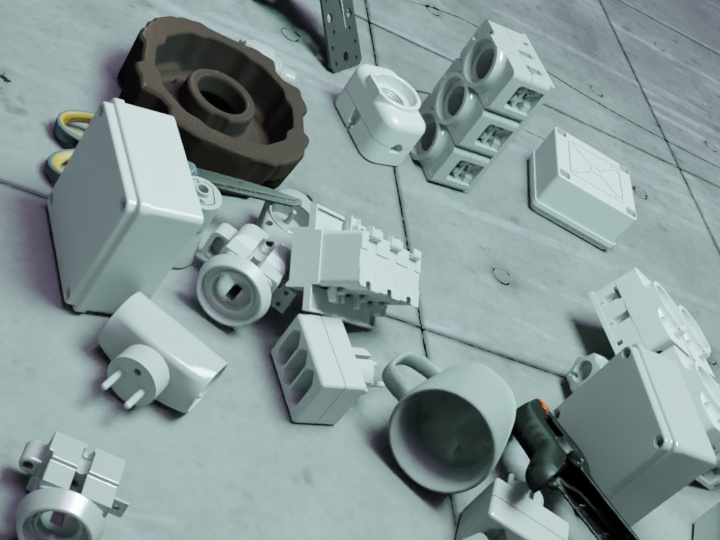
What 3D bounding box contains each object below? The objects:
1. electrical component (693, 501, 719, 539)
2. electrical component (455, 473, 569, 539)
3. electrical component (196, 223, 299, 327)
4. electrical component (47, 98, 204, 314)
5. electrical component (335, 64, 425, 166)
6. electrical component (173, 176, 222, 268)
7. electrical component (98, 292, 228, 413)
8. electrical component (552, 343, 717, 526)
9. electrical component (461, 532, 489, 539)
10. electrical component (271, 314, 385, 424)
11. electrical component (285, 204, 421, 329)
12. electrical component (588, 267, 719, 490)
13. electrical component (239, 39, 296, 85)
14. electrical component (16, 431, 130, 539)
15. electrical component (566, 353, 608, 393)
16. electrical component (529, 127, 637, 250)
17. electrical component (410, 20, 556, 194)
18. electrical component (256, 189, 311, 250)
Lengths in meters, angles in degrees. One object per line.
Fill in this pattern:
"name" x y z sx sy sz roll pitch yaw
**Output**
"electrical component" 0.332 0.256 0.885 0.109 0.056 0.108 35 35 -3
"electrical component" 0.114 0.181 0.788 0.066 0.047 0.076 33 35 -6
"electrical component" -0.087 0.006 0.802 0.078 0.058 0.057 36 32 -3
"electrical component" -0.165 -0.042 0.743 0.056 0.108 0.108 11 42 -37
"electrical component" 0.022 -0.160 1.085 0.054 0.059 0.095 5 46 -38
"electrical component" -0.131 -0.038 0.806 0.044 0.065 0.044 24 37 -19
"electrical component" -0.138 0.063 0.704 0.077 0.043 0.079 39 35 2
"electrical component" 0.220 0.136 0.880 0.056 0.108 0.108 21 38 -26
"electrical component" 0.062 0.224 0.672 0.100 0.048 0.099 -8 53 -46
"electrical component" -0.016 0.075 0.794 0.077 0.047 0.065 9 44 -35
"electrical component" 0.000 0.000 0.831 0.121 0.063 0.078 22 70 -64
"electrical component" 0.294 0.096 1.004 0.105 0.060 0.186 35 29 -41
"electrical component" -0.093 -0.194 1.038 0.062 0.043 0.043 19 39 -27
"electrical component" -0.164 0.129 0.604 0.066 0.048 0.055 27 29 -15
"electrical component" 0.220 0.106 0.972 0.062 0.043 0.043 35 32 -28
"electrical component" 0.249 -0.092 1.211 0.109 0.056 0.108 28 36 -13
"electrical component" 0.116 -0.166 1.095 0.062 0.150 0.089 13 42 -32
"electrical component" -0.049 -0.019 0.875 0.079 0.044 0.077 30 35 -12
